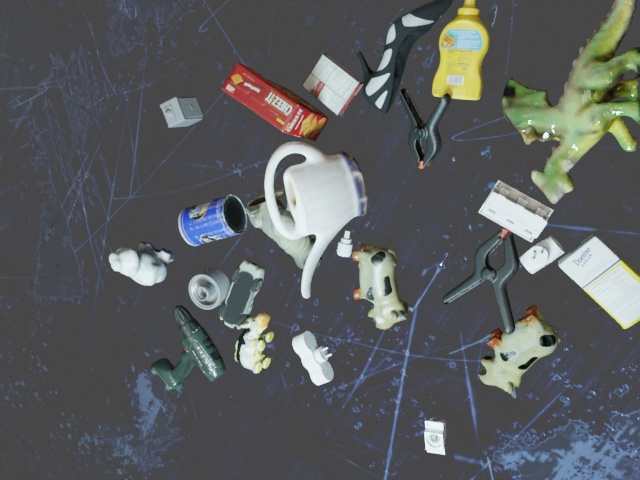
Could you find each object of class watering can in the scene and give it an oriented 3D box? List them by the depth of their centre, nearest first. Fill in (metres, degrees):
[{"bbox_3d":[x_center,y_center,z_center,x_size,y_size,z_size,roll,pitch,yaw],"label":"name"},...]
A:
[{"bbox_3d":[0.003,-0.058,1.145,0.225,0.105,0.343,-19,107,-15],"label":"watering can"}]

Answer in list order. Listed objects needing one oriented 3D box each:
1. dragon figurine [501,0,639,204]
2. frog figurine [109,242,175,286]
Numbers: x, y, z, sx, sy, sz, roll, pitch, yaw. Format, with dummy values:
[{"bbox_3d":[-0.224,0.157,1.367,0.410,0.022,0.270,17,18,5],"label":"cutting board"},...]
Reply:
[{"bbox_3d":[0.461,-0.273,0.958,0.242,0.122,0.409,-1,93,31],"label":"dragon figurine"},{"bbox_3d":[-0.495,0.073,1.394,0.138,0.161,0.121,38,116,10],"label":"frog figurine"}]
